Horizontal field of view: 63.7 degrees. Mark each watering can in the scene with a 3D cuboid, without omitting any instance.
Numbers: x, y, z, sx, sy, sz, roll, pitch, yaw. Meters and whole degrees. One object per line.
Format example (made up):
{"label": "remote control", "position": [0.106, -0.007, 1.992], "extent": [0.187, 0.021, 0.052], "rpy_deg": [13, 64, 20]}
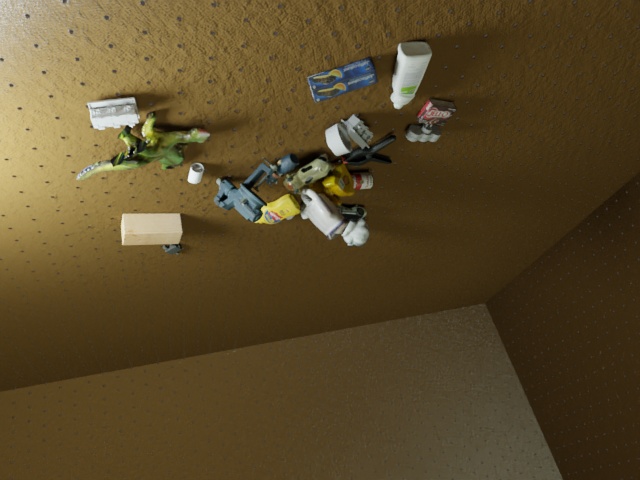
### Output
{"label": "watering can", "position": [0.006, -0.100, 1.988], "extent": [0.104, 0.225, 0.345], "rpy_deg": [-42, 178, -8]}

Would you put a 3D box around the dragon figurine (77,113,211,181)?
{"label": "dragon figurine", "position": [-0.523, -0.259, 1.601], "extent": [0.407, 0.124, 0.241], "rpy_deg": [-25, 159, 18]}

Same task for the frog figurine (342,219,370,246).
{"label": "frog figurine", "position": [0.156, -0.048, 2.354], "extent": [0.138, 0.124, 0.156], "rpy_deg": [-48, 144, -11]}
